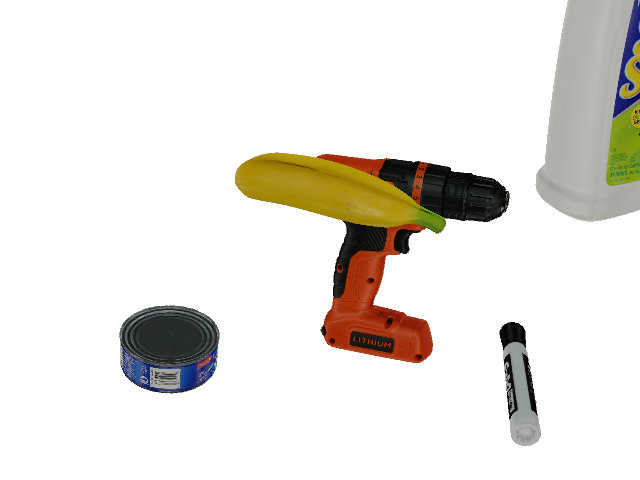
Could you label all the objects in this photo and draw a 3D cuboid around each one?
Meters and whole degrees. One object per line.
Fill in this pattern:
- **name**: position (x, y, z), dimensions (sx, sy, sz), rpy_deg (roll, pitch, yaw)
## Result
- **power drill**: position (0.075, 0.016, 0.991), dimensions (0.185, 0.188, 0.057), rpy_deg (10, 20, 17)
- **bleach bottle**: position (0.191, -0.141, 0.656), dimensions (0.102, 0.251, 0.068), rpy_deg (-15, 32, -20)
- **tuna can**: position (-0.131, 0.094, 0.928), dimensions (0.086, 0.034, 0.086), rpy_deg (5, 31, -3)
- **marker**: position (0.136, 0.094, 0.730), dimensions (0.020, 0.020, 0.121), rpy_deg (0, 30, 6)
- **banana**: position (-0.006, -0.035, 0.775), dimensions (0.198, 0.037, 0.069), rpy_deg (17, -18, 40)
